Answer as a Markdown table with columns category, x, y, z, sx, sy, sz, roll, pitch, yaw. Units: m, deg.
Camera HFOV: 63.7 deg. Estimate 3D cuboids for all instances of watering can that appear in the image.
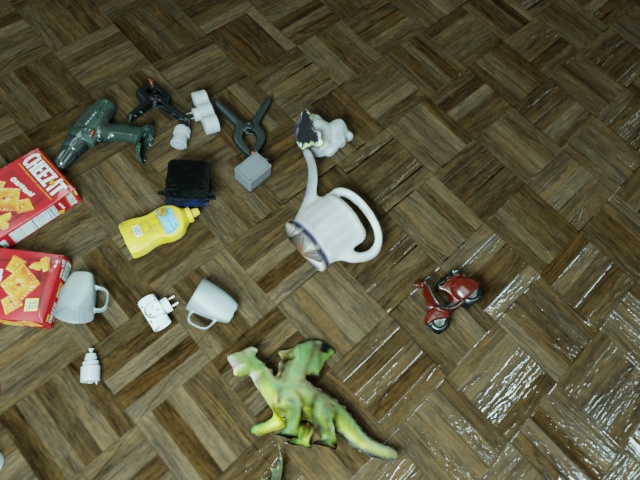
| category | x | y | z | sx | sy | sz | roll | pitch | yaw |
| --- | --- | --- | --- | --- | --- | --- | --- | --- | --- |
| watering can | 0.004 | -0.067 | 1.332 | 0.227 | 0.102 | 0.350 | -36 | 75 | -21 |

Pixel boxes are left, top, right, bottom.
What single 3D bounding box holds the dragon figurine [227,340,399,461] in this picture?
| category | x | y | z | sx | sy | sz | roll | pitch | yaw |
| --- | --- | --- | --- | --- | --- | --- | --- | --- | --- |
| dragon figurine | -0.015 | 0.336 | 1.152 | 0.409 | 0.119 | 0.248 | 16 | 56 | -11 |

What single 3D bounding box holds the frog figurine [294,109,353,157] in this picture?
| category | x | y | z | sx | sy | sz | roll | pitch | yaw |
| --- | --- | --- | --- | --- | --- | --- | --- | --- | --- |
| frog figurine | 0.009 | -0.299 | 1.462 | 0.160 | 0.120 | 0.139 | -9 | 52 | -51 |
